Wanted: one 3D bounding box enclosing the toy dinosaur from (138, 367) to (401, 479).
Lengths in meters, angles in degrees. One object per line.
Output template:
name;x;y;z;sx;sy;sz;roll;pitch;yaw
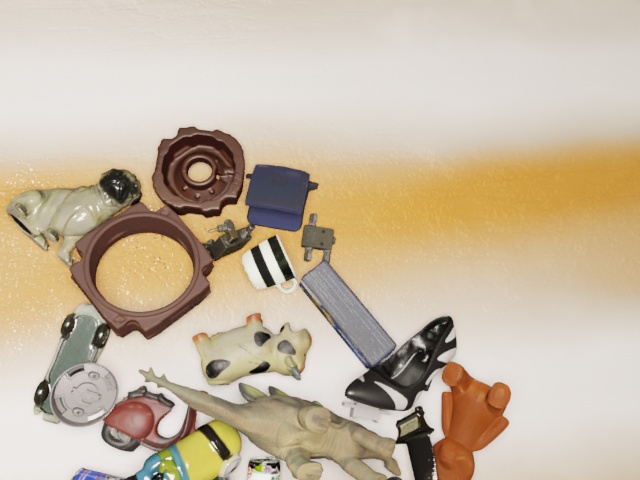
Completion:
toy dinosaur;-0.047;0.289;0.827;0.471;0.199;0.105;33;74;-29

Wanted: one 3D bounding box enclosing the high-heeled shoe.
high-heeled shoe;0.145;0.196;0.895;0.086;0.248;0.145;21;99;43

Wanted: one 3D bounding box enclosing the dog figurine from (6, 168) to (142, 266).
dog figurine;-0.440;-0.073;0.968;0.172;0.121;0.190;34;60;6

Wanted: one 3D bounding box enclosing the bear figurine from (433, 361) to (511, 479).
bear figurine;0.233;0.324;0.900;0.120;0.131;0.196;23;70;32

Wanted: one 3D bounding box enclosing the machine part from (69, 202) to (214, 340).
machine part;-0.301;0.051;0.923;0.201;0.087;0.201;-38;80;-24

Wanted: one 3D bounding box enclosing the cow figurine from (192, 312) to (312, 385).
cow figurine;-0.107;0.196;0.923;0.195;0.085;0.127;-17;72;-10

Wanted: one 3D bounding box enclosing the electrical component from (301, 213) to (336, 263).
electrical component;-0.002;-0.003;1.010;0.063;0.021;0.094;7;75;-3

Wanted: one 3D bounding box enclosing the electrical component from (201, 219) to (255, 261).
electrical component;-0.169;-0.001;0.963;0.078;0.102;0.045;-28;81;-37

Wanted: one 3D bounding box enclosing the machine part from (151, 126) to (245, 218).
machine part;-0.224;-0.126;1.006;0.179;0.056;0.179;1;76;-5

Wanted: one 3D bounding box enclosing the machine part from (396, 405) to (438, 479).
machine part;0.164;0.355;0.891;0.039;0.084;0.139;16;44;-30

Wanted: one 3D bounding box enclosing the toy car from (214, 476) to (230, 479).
toy car;-0.180;0.456;0.855;0.103;0.109;0.161;42;64;-17

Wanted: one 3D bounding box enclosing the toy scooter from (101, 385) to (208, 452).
toy scooter;-0.260;0.297;0.893;0.184;0.075;0.135;25;76;-1

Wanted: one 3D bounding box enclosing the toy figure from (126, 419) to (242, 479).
toy figure;-0.204;0.341;0.822;0.180;0.082;0.089;-14;95;-26

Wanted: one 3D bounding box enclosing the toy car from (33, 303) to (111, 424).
toy car;-0.418;0.208;0.913;0.073;0.056;0.201;18;77;-7

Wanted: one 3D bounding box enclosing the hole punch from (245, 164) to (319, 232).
hole punch;-0.077;-0.087;0.993;0.142;0.092;0.116;8;73;1

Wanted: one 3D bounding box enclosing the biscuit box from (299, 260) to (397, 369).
biscuit box;0.047;0.134;0.961;0.063;0.059;0.203;-38;81;-13
